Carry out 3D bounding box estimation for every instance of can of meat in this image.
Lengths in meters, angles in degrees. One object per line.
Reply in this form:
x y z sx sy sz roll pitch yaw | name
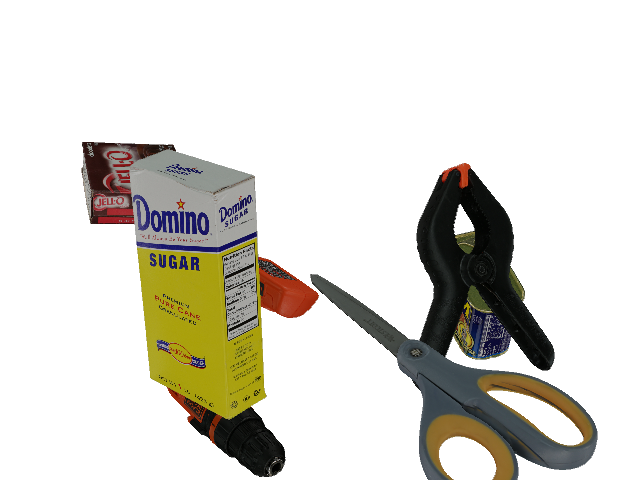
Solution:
0.156 0.056 1.063 0.057 0.102 0.084 -13 -42 -13 | can of meat

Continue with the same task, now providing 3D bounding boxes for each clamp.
0.106 0.031 0.805 0.120 0.171 0.039 -15 -3 -29 | clamp

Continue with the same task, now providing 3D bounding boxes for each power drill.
-0.072 0.121 1.074 0.057 0.188 0.185 13 15 -46 | power drill

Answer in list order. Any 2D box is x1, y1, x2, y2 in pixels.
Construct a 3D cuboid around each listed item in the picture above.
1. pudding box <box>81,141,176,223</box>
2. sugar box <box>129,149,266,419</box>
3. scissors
-0.174 -0.054 0.992 0.090 0.039 0.113 1 26 -18 | pudding box
-0.087 0.031 0.763 0.093 0.176 0.048 18 33 39 | sugar box
0.046 0.077 0.567 0.202 0.016 0.096 22 45 32 | scissors
